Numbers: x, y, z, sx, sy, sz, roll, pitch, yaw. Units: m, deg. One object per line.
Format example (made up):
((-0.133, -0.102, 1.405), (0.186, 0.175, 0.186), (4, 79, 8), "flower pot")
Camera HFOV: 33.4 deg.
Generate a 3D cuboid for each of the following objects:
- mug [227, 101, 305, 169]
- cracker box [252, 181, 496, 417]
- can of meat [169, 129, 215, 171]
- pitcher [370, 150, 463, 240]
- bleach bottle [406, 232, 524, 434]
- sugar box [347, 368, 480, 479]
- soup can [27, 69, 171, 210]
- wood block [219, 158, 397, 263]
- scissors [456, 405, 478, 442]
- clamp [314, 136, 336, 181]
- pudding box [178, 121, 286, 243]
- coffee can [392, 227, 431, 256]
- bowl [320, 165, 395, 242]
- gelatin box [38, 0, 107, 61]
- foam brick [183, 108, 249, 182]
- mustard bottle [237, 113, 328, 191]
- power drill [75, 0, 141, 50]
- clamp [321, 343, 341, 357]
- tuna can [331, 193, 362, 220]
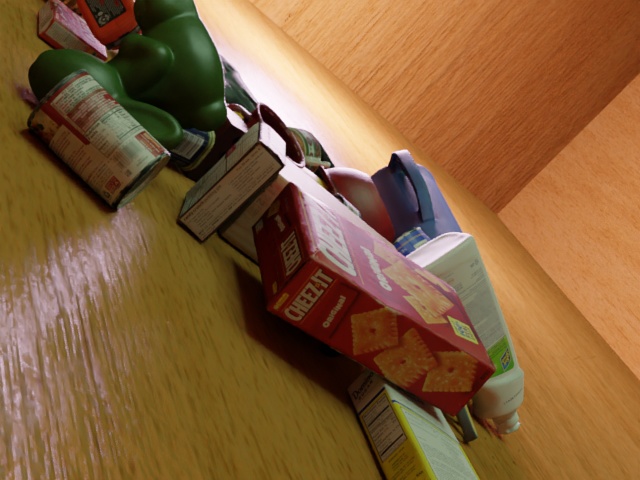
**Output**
((-0.084, -0.108, 1.239), (0.117, 0.082, 0.093), (46, 19, -34), "mug")
((0.047, 0.051, 0.991), (0.213, 0.072, 0.164), (33, 17, -22), "cracker box")
((-0.171, -0.129, 1.120), (0.102, 0.057, 0.083), (51, 15, 31), "can of meat")
((0.152, -0.016, 1.629), (0.149, 0.145, 0.243), (32, 19, -32), "pitcher")
((0.176, 0.122, 1.256), (0.068, 0.102, 0.251), (8, -55, 60), "bleach bottle")
((0.088, 0.186, 0.923), (0.093, 0.048, 0.176), (37, 10, -27), "sugar box")
((-0.183, -0.083, 0.891), (0.102, 0.068, 0.068), (44, 12, -1), "soup can")
((-0.008, 0.002, 1.134), (0.206, 0.090, 0.091), (38, 13, -28), "wood block")
((0.135, 0.126, 1.188), (0.096, 0.016, 0.202), (50, 22, -76), "scissors")
((0.036, -0.062, 1.568), (0.210, 0.036, 0.164), (53, -4, 11), "clamp")
((-0.083, -0.057, 1.025), (0.039, 0.113, 0.090), (42, 13, -15), "pudding box")
((0.138, 0.069, 1.359), (0.140, 0.103, 0.102), (47, 12, 16), "coffee can")
((0.057, -0.035, 1.417), (0.162, 0.055, 0.162), (158, -93, -89), "bowl")
((-0.274, -0.228, 1.182), (0.073, 0.030, 0.089), (38, 14, -29), "gelatin box")
((-0.117, -0.104, 1.167), (0.052, 0.078, 0.051), (28, 18, -52), "foam brick")
((-0.076, -0.109, 1.370), (0.191, 0.058, 0.096), (42, 10, -10), "mustard bottle")
((-0.211, -0.228, 1.228), (0.184, 0.057, 0.187), (56, 2, 32), "power drill")
((0.018, 0.086, 1.051), (0.171, 0.039, 0.120), (31, 21, -50), "clamp")
((0.008, -0.010, 1.237), (0.033, 0.086, 0.086), (39, 13, -27), "tuna can")
